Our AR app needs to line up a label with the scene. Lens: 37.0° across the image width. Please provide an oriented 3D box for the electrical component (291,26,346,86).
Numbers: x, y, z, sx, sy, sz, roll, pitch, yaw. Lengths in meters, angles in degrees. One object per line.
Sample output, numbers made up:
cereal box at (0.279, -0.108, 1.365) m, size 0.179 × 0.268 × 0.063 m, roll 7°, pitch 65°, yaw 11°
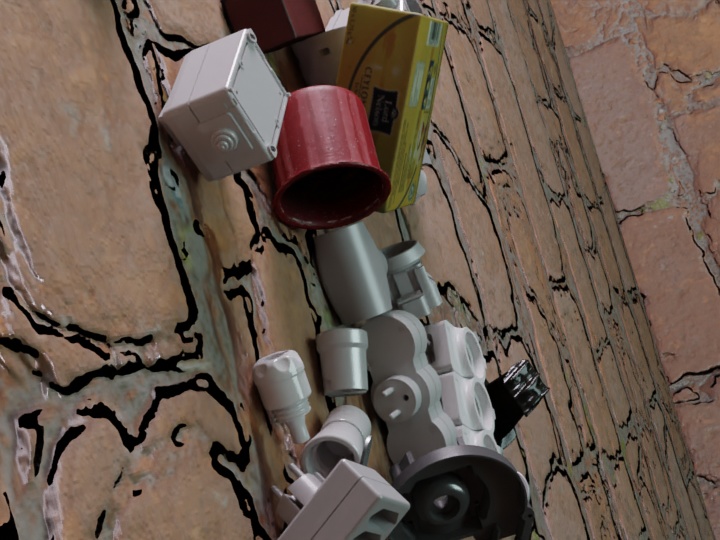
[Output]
electrical component at (-0.029, -0.190, 0.971) m, size 0.055 × 0.055 × 0.047 m, roll -44°, pitch 119°, yaw -67°

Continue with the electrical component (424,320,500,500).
electrical component at (0.085, 0.132, 0.987) m, size 0.089 × 0.062 × 0.150 m, roll 39°, pitch 39°, yaw -56°

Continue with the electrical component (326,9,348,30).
electrical component at (0.009, -0.200, 1.074) m, size 0.108 × 0.056 × 0.108 m, roll 62°, pitch 23°, yaw -26°

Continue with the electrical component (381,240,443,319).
electrical component at (0.038, 0.009, 0.969) m, size 0.078 × 0.058 × 0.057 m, roll -103°, pitch 172°, yaw -78°

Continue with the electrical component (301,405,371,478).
electrical component at (-0.014, 0.124, 0.772) m, size 0.065 × 0.044 × 0.044 m, roll -58°, pitch 128°, yaw -70°

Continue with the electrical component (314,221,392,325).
electrical component at (0.000, 0.000, 0.904) m, size 0.077 × 0.043 × 0.079 m, roll 71°, pitch 21°, yaw -2°

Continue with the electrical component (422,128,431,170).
electrical component at (0.046, -0.135, 1.136) m, size 0.081 × 0.042 × 0.063 m, roll -13°, pitch 88°, yaw -69°

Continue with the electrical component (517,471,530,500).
electrical component at (0.142, 0.222, 1.085) m, size 0.055 × 0.048 × 0.066 m, roll 31°, pitch 45°, yaw -50°

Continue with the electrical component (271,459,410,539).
electrical component at (-0.027, 0.154, 0.680) m, size 0.076 × 0.083 × 0.047 m, roll 39°, pitch 2°, yaw 32°

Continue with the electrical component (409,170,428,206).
electrical component at (0.039, -0.095, 1.084) m, size 0.062 × 0.043 × 0.043 m, roll 43°, pitch 35°, yaw -51°

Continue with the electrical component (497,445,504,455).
electrical component at (0.116, 0.199, 1.040) m, size 0.048 × 0.048 × 0.062 m, roll 46°, pitch 41°, yaw -51°

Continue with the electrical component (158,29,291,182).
electrical component at (-0.093, -0.106, 0.727) m, size 0.061 × 0.061 × 0.096 m, roll 58°, pitch 25°, yaw -35°

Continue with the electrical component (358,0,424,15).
electrical component at (0.024, -0.244, 1.007) m, size 0.079 × 0.044 × 0.077 m, roll 45°, pitch 31°, yaw -38°

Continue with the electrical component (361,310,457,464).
electrical component at (0.034, 0.105, 0.892) m, size 0.074 × 0.052 × 0.138 m, roll -17°, pitch 90°, yaw -69°

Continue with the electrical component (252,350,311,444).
electrical component at (-0.049, 0.087, 0.722) m, size 0.035 × 0.035 × 0.061 m, roll -38°, pitch 112°, yaw -68°

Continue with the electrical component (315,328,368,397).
electrical component at (-0.012, 0.071, 0.822) m, size 0.040 × 0.040 × 0.046 m, roll 28°, pitch 53°, yaw -62°
